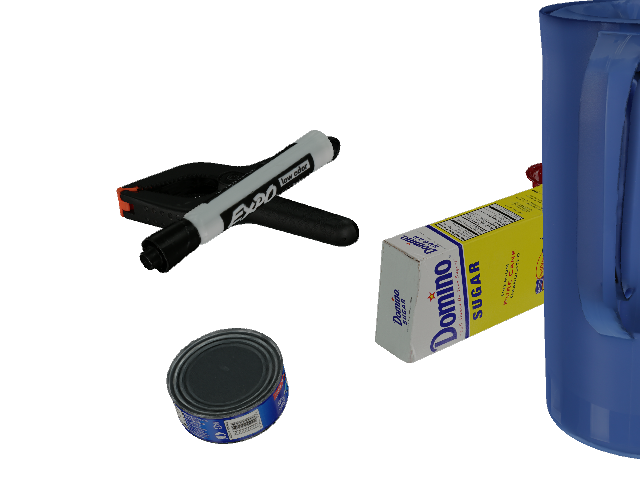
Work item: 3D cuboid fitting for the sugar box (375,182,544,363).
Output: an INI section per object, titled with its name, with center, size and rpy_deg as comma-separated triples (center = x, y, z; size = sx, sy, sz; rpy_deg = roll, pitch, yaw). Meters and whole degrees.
[sugar box]
center = 0.123, 0.023, 0.825
size = 0.175, 0.093, 0.048
rpy_deg = -22, 37, -35

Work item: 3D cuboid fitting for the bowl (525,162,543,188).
[bowl]
center = 0.290, -0.036, 1.109
size = 0.162, 0.055, 0.162
rpy_deg = 5, 19, -2

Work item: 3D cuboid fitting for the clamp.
[clamp]
center = -0.071, -0.045, 0.941
size = 0.210, 0.036, 0.164
rpy_deg = 0, 32, 3

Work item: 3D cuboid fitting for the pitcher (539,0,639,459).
[pitcher]
center = 0.176, -0.007, 0.571
size = 0.149, 0.243, 0.145
rpy_deg = -5, 18, -13

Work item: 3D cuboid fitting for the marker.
[marker]
center = -0.040, -0.020, 0.525
size = 0.120, 0.020, 0.020
rpy_deg = -36, 22, -33

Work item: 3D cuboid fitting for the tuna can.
[tuna can]
center = -0.067, 0.106, 0.779
size = 0.086, 0.034, 0.086
rpy_deg = -7, 40, 5
